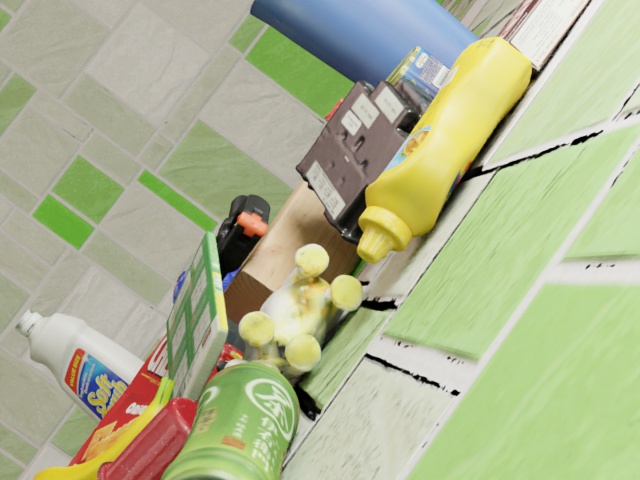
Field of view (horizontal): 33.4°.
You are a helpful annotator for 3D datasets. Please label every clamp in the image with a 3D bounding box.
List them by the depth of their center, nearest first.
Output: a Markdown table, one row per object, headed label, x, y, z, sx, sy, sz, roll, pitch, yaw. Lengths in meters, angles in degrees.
| label | x | y | z | sx | sy | sz | roll | pitch | yaw |
| --- | --- | --- | --- | --- | --- | --- | --- | --- | --- |
| clamp | -0.079 | -0.010 | 1.037 | 0.172 | 0.039 | 0.120 | -35 | 34 | 63 |

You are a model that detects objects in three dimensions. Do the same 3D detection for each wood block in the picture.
| label | x | y | z | sx | sy | sz | roll | pitch | yaw |
| --- | --- | --- | --- | --- | --- | --- | --- | --- | --- |
| wood block | -0.006 | 0.002 | 1.067 | 0.205 | 0.090 | 0.091 | -57 | 6 | -35 |

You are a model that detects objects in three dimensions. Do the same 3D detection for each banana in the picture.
| label | x | y | z | sx | sy | sz | roll | pitch | yaw |
| --- | --- | --- | --- | --- | --- | --- | --- | --- | --- |
| banana | -0.184 | 0.191 | 0.905 | 0.198 | 0.037 | 0.069 | -36 | 30 | 28 |

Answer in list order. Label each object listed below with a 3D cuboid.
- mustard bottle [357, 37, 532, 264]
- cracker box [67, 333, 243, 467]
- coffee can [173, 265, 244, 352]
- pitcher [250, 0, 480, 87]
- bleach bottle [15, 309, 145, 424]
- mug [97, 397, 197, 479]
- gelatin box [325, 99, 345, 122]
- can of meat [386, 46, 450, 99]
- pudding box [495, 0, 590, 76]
| label | x | y | z | sx | sy | sz | roll | pitch | yaw |
| --- | --- | --- | --- | --- | --- | --- | --- | --- | --- |
| mustard bottle | 0.086 | -0.062 | 0.811 | 0.191 | 0.058 | 0.096 | -54 | 4 | -18 |
| cracker box | -0.153 | 0.188 | 0.994 | 0.213 | 0.072 | 0.164 | -55 | 23 | -14 |
| coffee can | -0.116 | 0.089 | 1.237 | 0.103 | 0.102 | 0.140 | -53 | 18 | 7 |
| pitcher | 0.056 | -0.218 | 1.114 | 0.145 | 0.243 | 0.149 | -51 | 5 | 25 |
| bleach bottle | -0.258 | 0.174 | 1.277 | 0.103 | 0.251 | 0.068 | -52 | 5 | 21 |
| mug | -0.103 | 0.180 | 0.803 | 0.081 | 0.093 | 0.117 | -48 | 36 | 6 |
| gelatin box | 0.055 | -0.105 | 1.072 | 0.030 | 0.073 | 0.089 | -48 | -20 | 24 |
| can of meat | 0.098 | -0.127 | 1.015 | 0.057 | 0.084 | 0.102 | -56 | 6 | -27 |
| pudding box | 0.175 | -0.173 | 0.872 | 0.113 | 0.039 | 0.090 | -54 | 5 | -17 |
